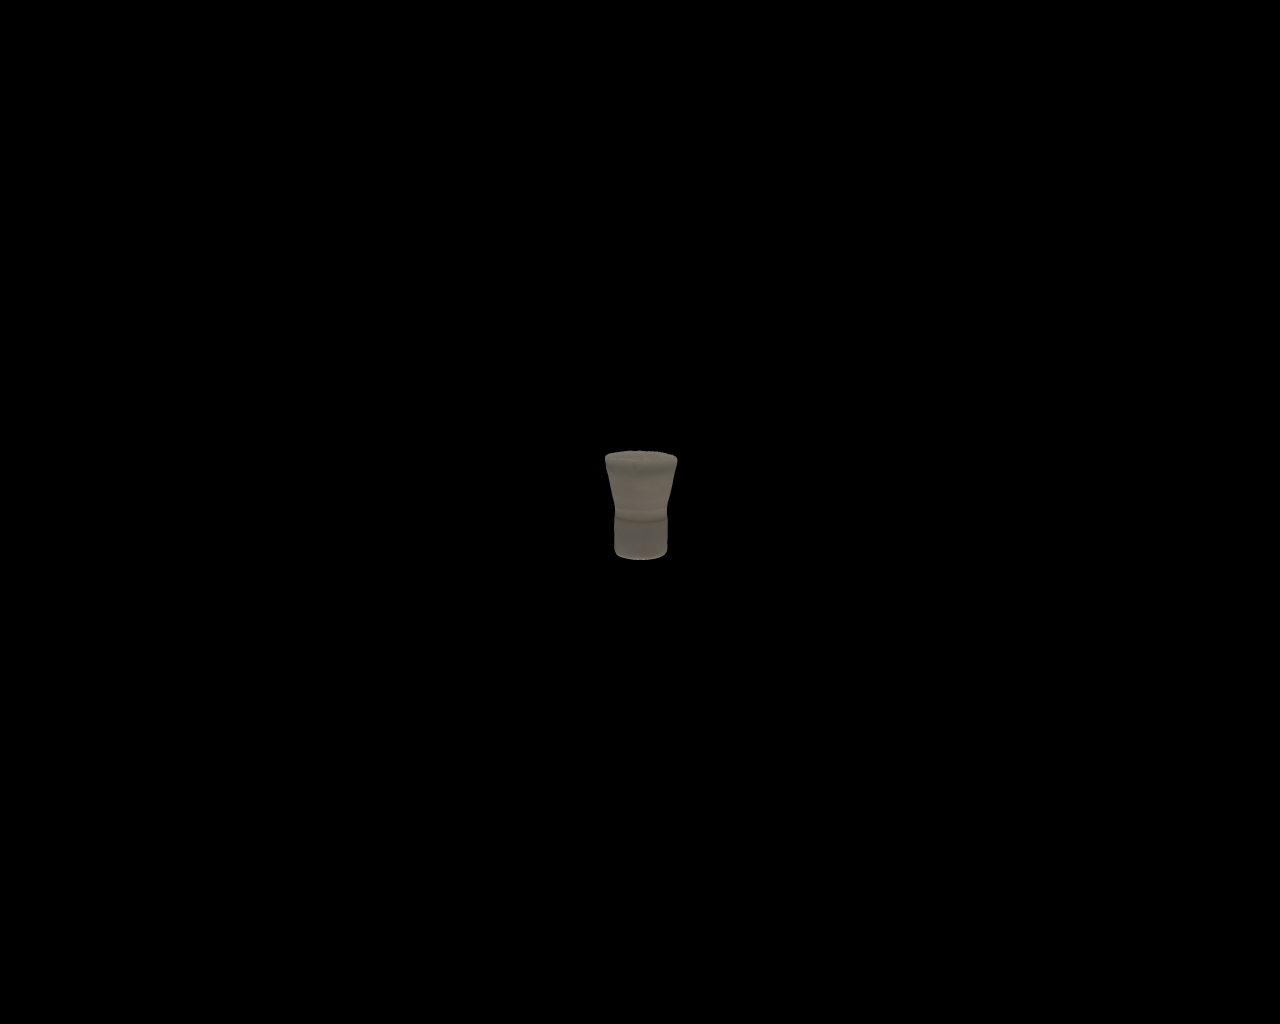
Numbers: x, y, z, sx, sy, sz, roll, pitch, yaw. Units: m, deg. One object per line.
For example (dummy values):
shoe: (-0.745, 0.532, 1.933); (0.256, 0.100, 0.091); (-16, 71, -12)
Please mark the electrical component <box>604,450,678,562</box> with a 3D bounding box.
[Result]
electrical component: (0.001, -0.003, 0.650); (0.044, 0.065, 0.044); (0, 11, 0)
